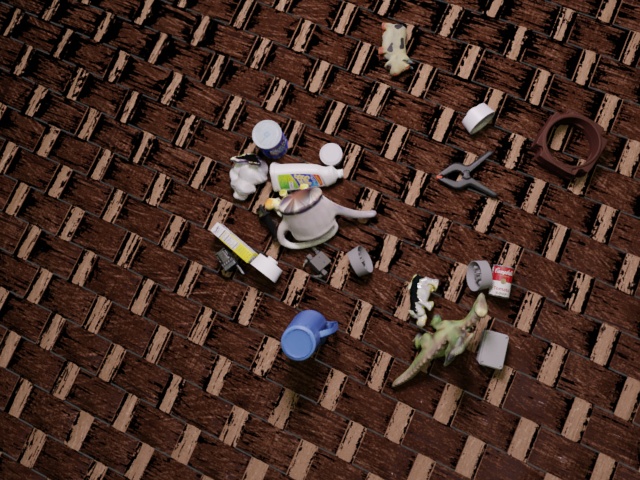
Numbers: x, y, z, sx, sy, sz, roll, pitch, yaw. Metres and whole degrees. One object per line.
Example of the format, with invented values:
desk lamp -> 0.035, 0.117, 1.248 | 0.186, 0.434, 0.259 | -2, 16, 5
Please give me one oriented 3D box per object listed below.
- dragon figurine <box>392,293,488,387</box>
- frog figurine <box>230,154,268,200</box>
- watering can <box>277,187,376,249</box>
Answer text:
dragon figurine -> 0.382, 0.332, 1.609 | 0.122, 0.241, 0.412 | 41, 86, 4
frog figurine -> -0.255, -0.223, 1.844 | 0.137, 0.125, 0.156 | 4, 119, -2
watering can -> 0.005, -0.088, 1.742 | 0.347, 0.219, 0.106 | -24, 40, 3
